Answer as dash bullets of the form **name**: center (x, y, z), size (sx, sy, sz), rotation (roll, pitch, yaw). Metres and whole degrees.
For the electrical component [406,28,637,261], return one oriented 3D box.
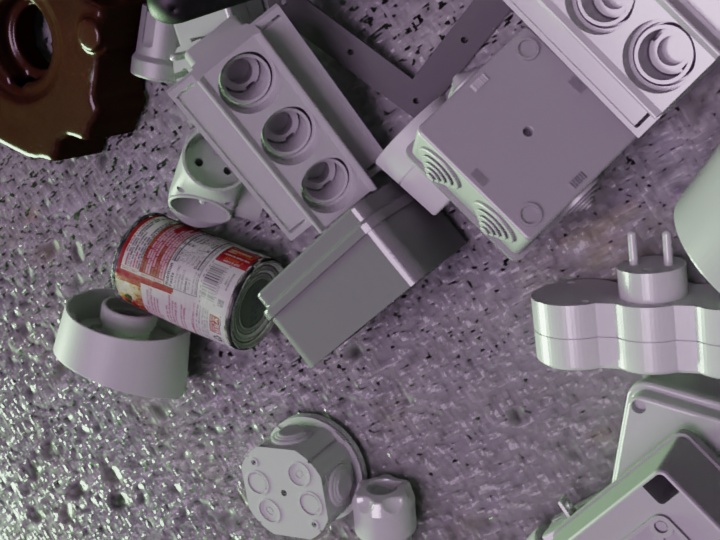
- **electrical component**: center (0.086, -0.068, 0.575), size (0.100, 0.048, 0.099), rotation (-44, 84, -7)

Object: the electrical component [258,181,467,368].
- **electrical component**: center (0.000, 0.000, 0.665), size (0.057, 0.078, 0.113), rotation (51, 125, 3)

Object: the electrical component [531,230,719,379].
- **electrical component**: center (0.160, 0.014, 0.586), size (0.138, 0.052, 0.073), rotation (1, 107, 31)

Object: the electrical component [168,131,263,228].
- **electrical component**: center (-0.083, -0.054, 0.709), size (0.079, 0.044, 0.077), rotation (16, 161, -12)

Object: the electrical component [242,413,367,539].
- **electrical component**: center (-0.040, 0.146, 0.756), size (0.080, 0.051, 0.080), rotation (11, 112, 28)

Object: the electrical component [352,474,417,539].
- **electrical component**: center (0.018, 0.175, 0.737), size (0.043, 0.043, 0.062), rotation (5, 111, 30)

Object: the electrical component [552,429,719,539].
- **electrical component**: center (0.166, 0.158, 0.559), size (0.108, 0.056, 0.108), rotation (46, 124, 10)

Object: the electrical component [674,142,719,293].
- **electrical component**: center (0.203, -0.014, 0.519), size (0.108, 0.108, 0.060), rotation (43, 129, 12)

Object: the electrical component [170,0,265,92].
- **electrical component**: center (-0.091, -0.129, 0.678), size (0.047, 0.076, 0.083), rotation (-11, 100, 34)

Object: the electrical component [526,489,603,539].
- **electrical component**: center (0.135, 0.172, 0.662), size (0.055, 0.048, 0.066), rotation (-36, 86, 28)

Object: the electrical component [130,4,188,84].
- **electrical component**: center (-0.131, -0.151, 0.718), size (0.040, 0.040, 0.046), rotation (19, 110, 25)

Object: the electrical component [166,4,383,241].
- **electrical component**: center (-0.049, -0.089, 0.641), size (0.079, 0.063, 0.121), rotation (-38, 122, 1)

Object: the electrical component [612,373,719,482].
- **electrical component**: center (0.186, 0.115, 0.603), size (0.078, 0.057, 0.113), rotation (15, 114, 27)

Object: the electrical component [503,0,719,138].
- **electrical component**: center (0.131, -0.140, 0.544), size (0.121, 0.063, 0.078), rotation (48, 124, 9)

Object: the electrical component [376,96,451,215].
- **electrical component**: center (0.045, -0.065, 0.628), size (0.047, 0.055, 0.055), rotation (46, 124, 2)

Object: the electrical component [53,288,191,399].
- **electrical component**: center (-0.171, 0.055, 0.781), size (0.099, 0.099, 0.064), rotation (23, 111, 24)
